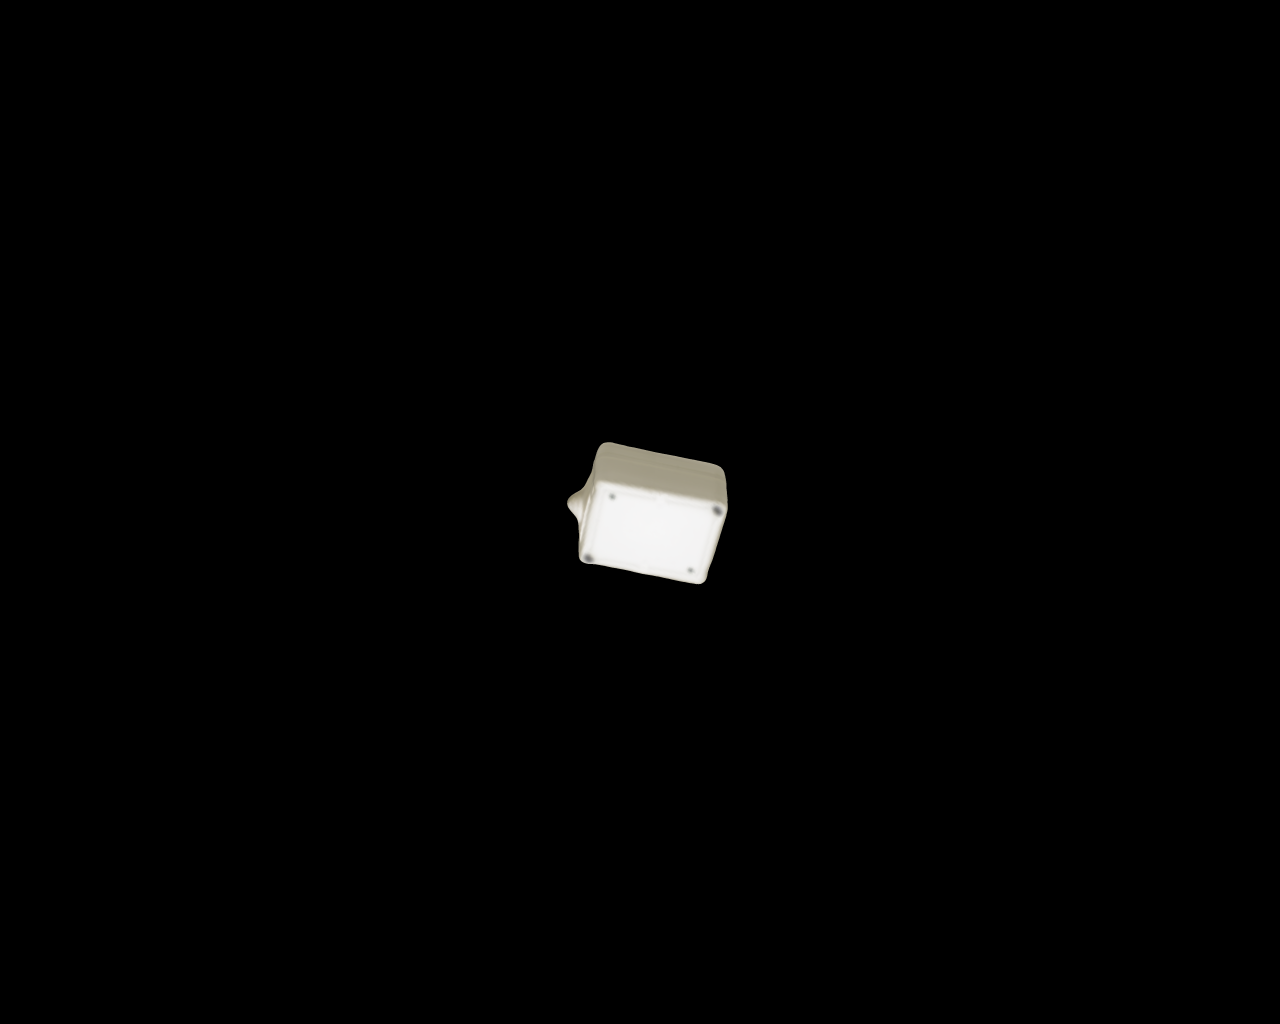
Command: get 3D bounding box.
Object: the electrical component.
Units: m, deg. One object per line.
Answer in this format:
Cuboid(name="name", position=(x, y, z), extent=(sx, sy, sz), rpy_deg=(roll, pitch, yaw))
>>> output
Cuboid(name="electrical component", position=(0.001, -0.003, 0.650), extent=(0.096, 0.061, 0.061), rpy_deg=(11, 30, -7))
